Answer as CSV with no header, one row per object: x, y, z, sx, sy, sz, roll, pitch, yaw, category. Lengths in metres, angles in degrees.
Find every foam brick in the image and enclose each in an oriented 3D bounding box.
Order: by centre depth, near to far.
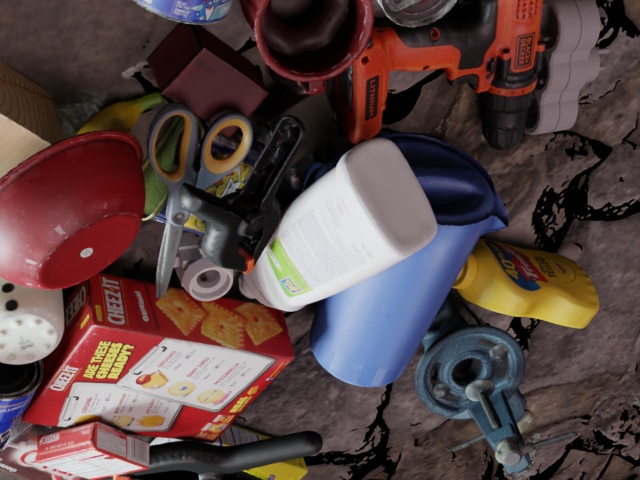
-0.090,-0.132,0.864,0.053,0.051,0.078,-44,133,15,foam brick

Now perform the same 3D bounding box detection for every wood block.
-0.302,-0.042,0.821,0.206,0.090,0.090,-43,133,15,wood block

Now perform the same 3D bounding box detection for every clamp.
-0.057,-0.032,0.889,0.120,0.039,0.171,-34,160,-13,clamp
-0.108,0.235,1.117,0.209,0.036,0.165,10,142,-25,clamp

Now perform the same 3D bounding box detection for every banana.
-0.194,-0.042,0.907,0.069,0.037,0.198,9,125,-31,banana

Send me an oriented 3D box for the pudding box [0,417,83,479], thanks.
-0.274,0.208,1.094,0.090,0.039,0.113,-39,135,11,pudding box

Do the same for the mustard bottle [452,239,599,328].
0.199,0.041,1.121,0.191,0.096,0.058,11,125,-32,mustard bottle

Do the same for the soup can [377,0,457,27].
0.059,-0.218,0.819,0.068,0.102,0.068,-13,133,-14,soup can

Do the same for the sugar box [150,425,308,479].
-0.108,0.255,1.208,0.176,0.048,0.093,24,118,-40,sugar box

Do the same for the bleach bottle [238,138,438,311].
-0.006,0.001,0.952,0.067,0.102,0.251,-30,-179,-37,bleach bottle

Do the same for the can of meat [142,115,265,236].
-0.101,-0.053,0.927,0.083,0.057,0.102,20,119,-38,can of meat

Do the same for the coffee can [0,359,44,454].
-0.328,0.155,0.977,0.102,0.103,0.140,14,122,-34,coffee can

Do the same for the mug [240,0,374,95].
-0.013,-0.171,0.833,0.093,0.081,0.117,-17,125,-9,mug

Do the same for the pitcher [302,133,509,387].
0.059,0.023,1.032,0.144,0.149,0.243,-14,139,-35,pitcher

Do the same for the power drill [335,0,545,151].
0.107,-0.143,0.944,0.187,0.057,0.184,-16,131,-15,power drill

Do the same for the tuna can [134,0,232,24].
-0.102,-0.193,0.779,0.086,0.086,0.034,4,129,-28,tuna can

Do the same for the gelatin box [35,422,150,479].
-0.222,0.207,1.045,0.073,0.030,0.089,-16,149,24,gelatin box

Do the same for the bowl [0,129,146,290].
-0.192,-0.011,0.824,0.162,0.055,0.162,-34,163,-12,bowl

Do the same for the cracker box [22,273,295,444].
-0.158,0.118,1.032,0.213,0.072,0.164,14,133,-34,cracker box

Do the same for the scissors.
-0.100,-0.033,0.891,0.096,0.016,0.202,-15,136,-16,scissors
